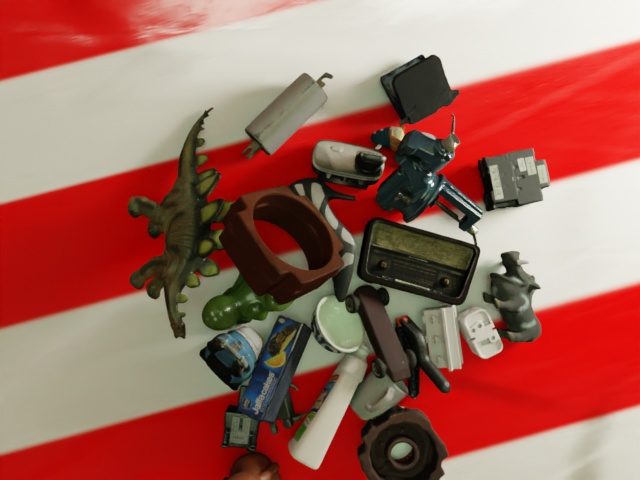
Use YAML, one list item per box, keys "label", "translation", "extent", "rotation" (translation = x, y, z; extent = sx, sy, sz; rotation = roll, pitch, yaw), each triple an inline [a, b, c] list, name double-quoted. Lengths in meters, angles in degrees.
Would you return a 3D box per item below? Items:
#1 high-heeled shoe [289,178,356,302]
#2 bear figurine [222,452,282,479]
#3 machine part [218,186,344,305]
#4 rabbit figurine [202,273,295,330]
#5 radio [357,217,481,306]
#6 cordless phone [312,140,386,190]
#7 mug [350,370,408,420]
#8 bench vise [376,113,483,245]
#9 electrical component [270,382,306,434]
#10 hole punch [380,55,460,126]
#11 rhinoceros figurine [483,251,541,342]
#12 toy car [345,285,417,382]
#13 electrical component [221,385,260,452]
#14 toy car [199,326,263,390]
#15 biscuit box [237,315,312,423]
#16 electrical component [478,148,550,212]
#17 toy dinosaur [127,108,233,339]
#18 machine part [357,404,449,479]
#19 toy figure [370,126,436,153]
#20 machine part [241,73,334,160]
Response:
- label: "high-heeled shoe"
  translation: [-0.002, -0.003, 1.084]
  extent: [0.145, 0.086, 0.248]
  rotation: [5, 80, -3]
- label: "bear figurine"
  translation: [-0.128, 0.482, 1.012]
  extent: [0.120, 0.196, 0.132]
  rotation: [-19, 90, -5]
- label: "machine part"
  translation: [-0.069, 0.006, 0.987]
  extent: [0.201, 0.201, 0.087]
  rotation: [52, 127, 13]
- label: "rabbit figurine"
  translation: [-0.156, 0.112, 1.043]
  extent: [0.170, 0.159, 0.121]
  rotation: [-27, 86, -21]
- label: "radio"
  translation: [0.194, 0.045, 1.091]
  extent: [0.230, 0.073, 0.131]
  rotation: [15, 88, 0]
- label: "cordless phone"
  translation: [0.056, -0.153, 1.040]
  extent: [0.147, 0.184, 0.088]
  rotation: [12, 93, -1]
- label: "mug"
  translation: [0.113, 0.313, 1.071]
  extent: [0.081, 0.109, 0.107]
  rotation: [44, 101, -9]
- label: "bench vise"
  translation: [0.232, -0.099, 1.049]
  extent: [0.240, 0.129, 0.223]
  rotation: [38, 125, -8]
- label: "electrical component"
  translation: [-0.077, 0.337, 1.095]
  extent: [0.078, 0.045, 0.102]
  rotation: [-21, 86, 25]
- label: "hole punch"
  translation: [0.198, -0.311, 1.105]
  extent: [0.142, 0.092, 0.115]
  rotation: [-30, 118, -4]
- label: "rhinoceros figurine"
  translation: [0.399, 0.118, 1.093]
  extent: [0.112, 0.073, 0.190]
  rotation: [-14, 89, 0]
- label: "toy car"
  translation: [0.119, 0.184, 1.068]
  extent: [0.089, 0.053, 0.202]
  rotation: [-10, 66, -30]
- label: "electrical component"
  translation: [-0.155, 0.360, 1.089]
  extent: [0.075, 0.048, 0.119]
  rotation: [11, 90, -1]
- label: "toy car"
  translation: [-0.165, 0.217, 1.054]
  extent: [0.109, 0.161, 0.103]
  rotation: [42, 58, 9]
- label: "biscuit box"
  translation: [-0.087, 0.253, 1.055]
  extent: [0.059, 0.062, 0.202]
  rotation: [16, 73, 24]
- label: "electrical component"
  translation: [0.403, -0.124, 1.108]
  extent: [0.134, 0.058, 0.114]
  rotation: [-9, 91, -2]
- label: "toy dinosaur"
  translation: [-0.263, -0.044, 1.051]
  extent: [0.199, 0.105, 0.471]
  rotation: [-10, 72, 11]
- label: "machine part"
  translation: [0.162, 0.420, 1.068]
  extent: [0.179, 0.056, 0.179]
  rotation: [0, 90, -1]
- label: "toy figure"
  translation: [0.182, -0.201, 1.106]
  extent: [0.154, 0.064, 0.057]
  rotation: [16, 113, -4]
- label: "machine part"
  translation: [-0.069, -0.255, 1.093]
  extent: [0.079, 0.079, 0.243]
  rotation: [44, 88, 0]
